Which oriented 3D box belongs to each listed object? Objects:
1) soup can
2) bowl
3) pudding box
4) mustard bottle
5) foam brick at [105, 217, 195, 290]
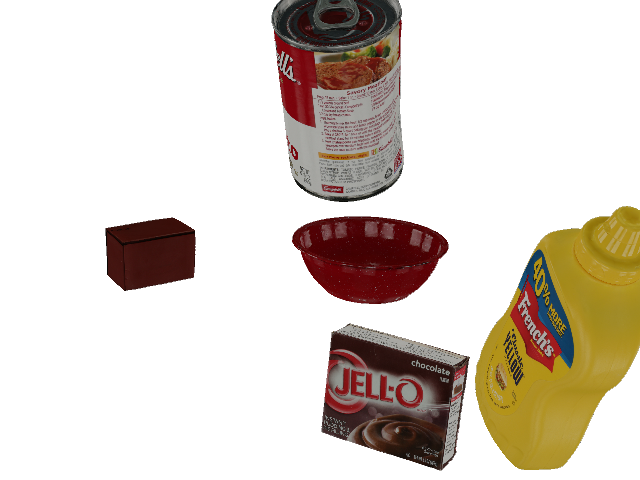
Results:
[{"bbox_3d":[0.012,-0.081,0.585,0.068,0.102,0.068,-3,42,3],"label":"soup can"},{"bbox_3d":[0.051,0.024,1.106,0.162,0.055,0.162,2,18,-1],"label":"bowl"},{"bbox_3d":[0.060,0.125,0.869,0.114,0.090,0.039,12,17,24],"label":"pudding box"},{"bbox_3d":[0.148,0.050,0.634,0.058,0.096,0.192,2,-41,-13],"label":"mustard bottle"},{"bbox_3d":[-0.171,0.012,1.075,0.078,0.051,0.053,-10,22,-28],"label":"foam brick"}]
